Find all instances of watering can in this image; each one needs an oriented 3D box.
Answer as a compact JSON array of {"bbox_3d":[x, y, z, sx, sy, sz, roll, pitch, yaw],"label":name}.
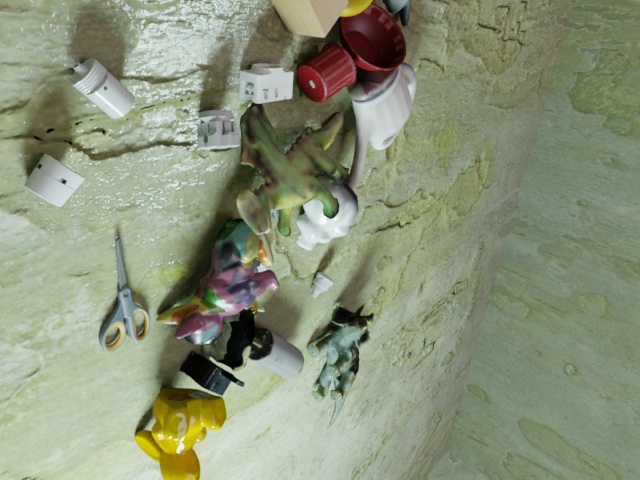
[{"bbox_3d":[0.123,-0.279,1.163,0.352,0.105,0.220,-57,145,-17],"label":"watering can"}]

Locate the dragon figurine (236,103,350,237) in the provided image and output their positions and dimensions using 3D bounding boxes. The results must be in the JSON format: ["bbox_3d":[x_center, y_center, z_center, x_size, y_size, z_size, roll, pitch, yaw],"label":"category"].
[{"bbox_3d":[-0.055,-0.164,0.964,0.238,0.121,0.420,50,42,-43],"label":"dragon figurine"}]

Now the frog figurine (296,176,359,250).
[{"bbox_3d":[0.003,-0.056,1.118,0.161,0.123,0.136,-46,110,-16],"label":"frog figurine"}]
